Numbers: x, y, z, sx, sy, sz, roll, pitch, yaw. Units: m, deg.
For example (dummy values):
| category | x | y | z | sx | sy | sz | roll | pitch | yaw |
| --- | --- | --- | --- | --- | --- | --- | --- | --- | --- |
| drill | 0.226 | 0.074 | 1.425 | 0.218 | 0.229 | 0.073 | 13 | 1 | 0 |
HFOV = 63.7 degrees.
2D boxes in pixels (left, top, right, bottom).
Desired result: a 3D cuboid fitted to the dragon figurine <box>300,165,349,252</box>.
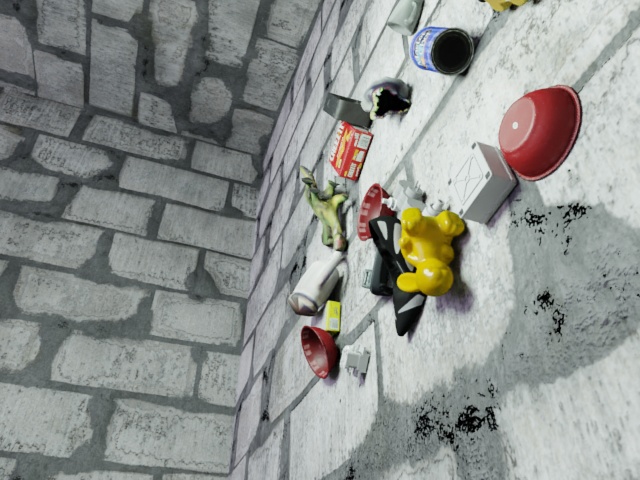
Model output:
| category | x | y | z | sx | sy | sz | roll | pitch | yaw |
| --- | --- | --- | --- | --- | --- | --- | --- | --- | --- |
| dragon figurine | 0.005 | -0.089 | 1.766 | 0.417 | 0.122 | 0.238 | -125 | 31 | -59 |

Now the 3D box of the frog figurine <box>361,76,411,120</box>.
| category | x | y | z | sx | sy | sz | roll | pitch | yaw |
| --- | --- | --- | --- | --- | --- | --- | --- | --- | --- |
| frog figurine | 0.184 | -0.412 | 1.476 | 0.136 | 0.121 | 0.162 | -35 | 21 | 16 |

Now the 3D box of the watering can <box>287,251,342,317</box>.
| category | x | y | z | sx | sy | sz | roll | pitch | yaw |
| --- | --- | --- | --- | --- | --- | --- | --- | --- | --- |
| watering can | -0.017 | 0.151 | 1.672 | 0.228 | 0.104 | 0.342 | -54 | 0 | -24 |
